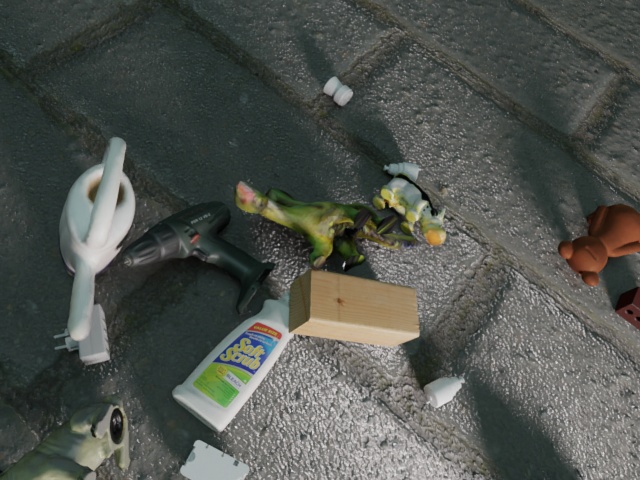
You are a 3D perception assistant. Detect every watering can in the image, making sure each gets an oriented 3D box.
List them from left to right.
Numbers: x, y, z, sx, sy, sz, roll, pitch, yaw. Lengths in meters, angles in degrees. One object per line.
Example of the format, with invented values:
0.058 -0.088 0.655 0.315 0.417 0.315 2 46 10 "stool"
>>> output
-0.362 0.003 0.817 0.103 0.220 0.355 14 60 -25 "watering can"

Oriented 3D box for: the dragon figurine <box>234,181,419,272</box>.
0.003 -0.048 0.952 0.245 0.121 0.409 33 14 33 "dragon figurine"
